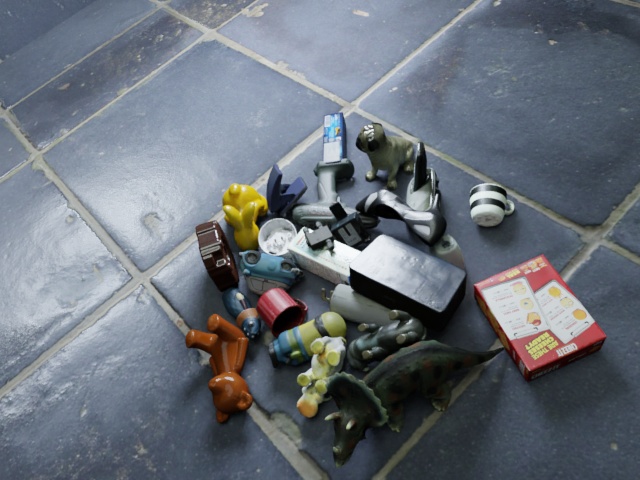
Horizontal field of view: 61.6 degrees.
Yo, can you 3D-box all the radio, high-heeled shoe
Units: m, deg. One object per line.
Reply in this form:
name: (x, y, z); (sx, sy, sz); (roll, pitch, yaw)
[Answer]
radio: (0.187, 0.084, 1.139); (0.230, 0.073, 0.131); (26, 54, 29)
high-heeled shoe: (0.176, -0.040, 1.237); (0.249, 0.086, 0.145); (-6, 52, 37)

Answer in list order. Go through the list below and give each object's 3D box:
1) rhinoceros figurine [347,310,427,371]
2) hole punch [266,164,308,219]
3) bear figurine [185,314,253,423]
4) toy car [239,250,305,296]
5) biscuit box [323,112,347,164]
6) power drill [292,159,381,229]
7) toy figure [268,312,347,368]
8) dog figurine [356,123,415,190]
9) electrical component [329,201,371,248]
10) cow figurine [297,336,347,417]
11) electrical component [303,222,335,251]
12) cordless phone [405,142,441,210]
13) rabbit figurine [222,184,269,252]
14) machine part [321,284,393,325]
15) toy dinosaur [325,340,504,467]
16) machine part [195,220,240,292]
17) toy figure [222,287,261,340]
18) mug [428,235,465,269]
rhinoceros figurine: (0.128, 0.209, 1.106); (0.190, 0.112, 0.073); (-34, 59, 30)
hole punch: (-0.106, -0.130, 1.414); (0.115, 0.092, 0.142); (-52, 25, 10)
bear figurine: (-0.218, 0.283, 1.172); (0.120, 0.131, 0.196); (-33, 42, 29)
toy car: (-0.125, 0.088, 1.307); (0.162, 0.109, 0.103); (14, 83, 13)
biscuit box: (0.043, -0.274, 1.535); (0.059, 0.062, 0.203); (-7, 53, 13)
power drill: (0.048, -0.111, 1.413); (0.232, 0.085, 0.207); (-3, 61, 15)
toy figure: (-0.027, 0.220, 1.179); (0.180, 0.089, 0.082); (-18, 60, 0)
dog figurine: (0.178, -0.251, 1.397); (0.121, 0.190, 0.172); (17, 60, 26)
electrical component: (0.066, -0.035, 1.310); (0.075, 0.119, 0.048); (-27, 16, 16)
cow figurine: (0.004, 0.282, 1.121); (0.068, 0.098, 0.167); (25, 102, 20)
electrical component: (-0.003, -0.004, 1.280); (0.063, 0.021, 0.094); (-24, 50, -7)
cordless phone: (0.246, -0.133, 1.294); (0.089, 0.184, 0.146); (2, 55, 13)
rabbit figurine: (-0.192, -0.054, 1.407); (0.122, 0.162, 0.173); (-8, 70, -4)
machine part: (0.111, 0.154, 1.193); (0.243, 0.079, 0.079); (12, 59, 24)
toy dinosaur: (0.171, 0.262, 1.025); (0.405, 0.192, 0.131); (-32, 54, -6)
machine part: (-0.251, 0.037, 1.332); (0.056, 0.179, 0.179); (-20, 52, -3)
toy figure: (-0.181, 0.174, 1.275); (0.058, 0.064, 0.155); (-30, 51, -17)
mug: (0.271, 0.040, 1.209); (0.110, 0.107, 0.081); (-19, 50, 0)
